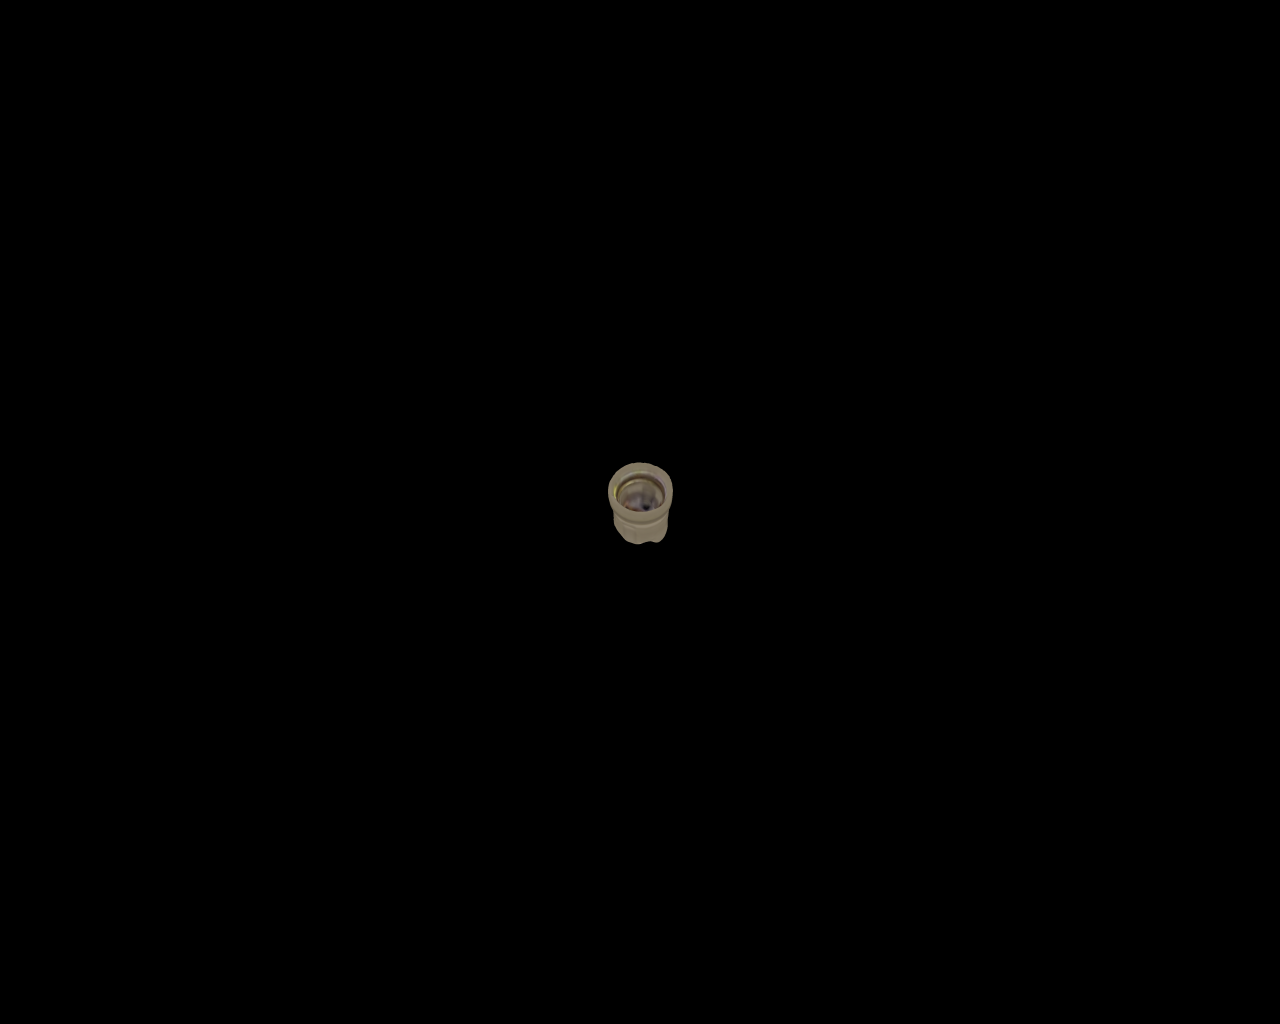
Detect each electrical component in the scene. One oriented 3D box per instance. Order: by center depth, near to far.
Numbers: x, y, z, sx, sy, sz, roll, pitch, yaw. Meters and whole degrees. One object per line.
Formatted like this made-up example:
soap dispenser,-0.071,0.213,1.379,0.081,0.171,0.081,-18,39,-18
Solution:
electrical component,0.001,-0.003,0.650,0.040,0.040,0.046,0,-33,0
